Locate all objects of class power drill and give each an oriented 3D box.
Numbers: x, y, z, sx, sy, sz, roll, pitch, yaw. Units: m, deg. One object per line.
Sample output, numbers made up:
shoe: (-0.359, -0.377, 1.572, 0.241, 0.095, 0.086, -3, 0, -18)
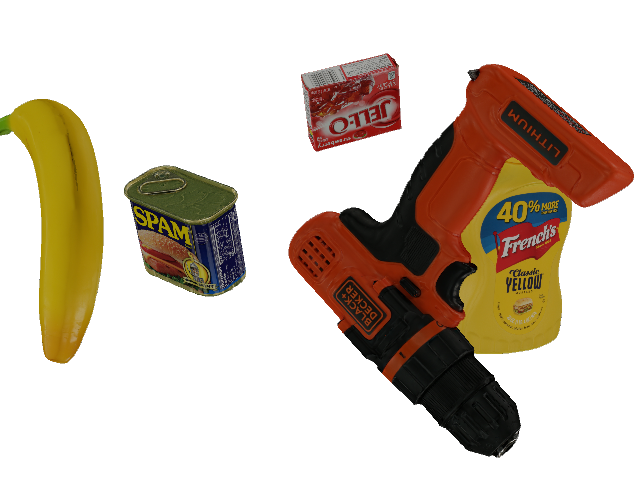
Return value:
power drill: (0.090, 0.007, 0.622, 0.184, 0.188, 0.057, 46, 19, 17)

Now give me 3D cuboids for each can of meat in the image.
can of meat: (-0.114, -0.007, 0.918, 0.102, 0.084, 0.057, 21, 43, 34)

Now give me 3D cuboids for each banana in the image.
banana: (-0.157, -0.023, 0.641, 0.037, 0.198, 0.070, 9, -46, -35)

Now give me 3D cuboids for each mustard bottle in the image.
mustard bottle: (0.155, -0.006, 0.859, 0.096, 0.192, 0.058, -5, 20, -19)

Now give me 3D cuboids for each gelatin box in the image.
gelatin box: (0.030, -0.129, 0.998, 0.089, 0.073, 0.030, -15, 45, -8)
